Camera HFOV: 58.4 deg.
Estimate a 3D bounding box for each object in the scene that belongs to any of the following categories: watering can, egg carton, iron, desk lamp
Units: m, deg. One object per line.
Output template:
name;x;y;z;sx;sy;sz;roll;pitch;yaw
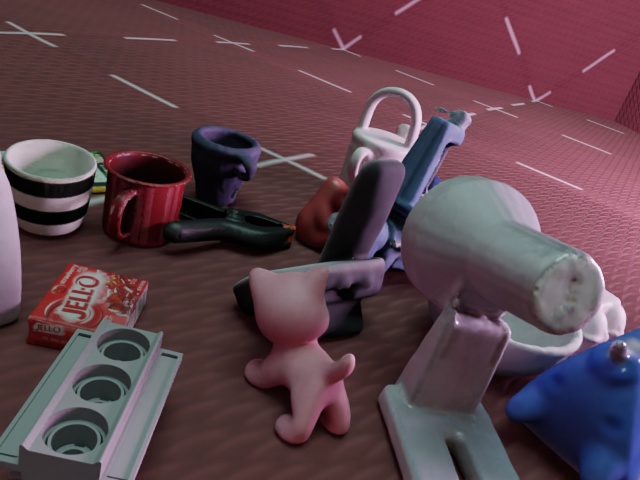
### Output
watering can;0.095;-0.142;0.888;0.101;0.194;0.173;19;26;2
egg carton;0.303;0.080;0.722;0.107;0.069;0.149;-5;34;-39
iron;0.297;0.130;0.537;0.259;0.141;0.118;-6;34;-39
desk lamp;0.131;0.072;0.465;0.118;0.213;0.203;10;27;-15

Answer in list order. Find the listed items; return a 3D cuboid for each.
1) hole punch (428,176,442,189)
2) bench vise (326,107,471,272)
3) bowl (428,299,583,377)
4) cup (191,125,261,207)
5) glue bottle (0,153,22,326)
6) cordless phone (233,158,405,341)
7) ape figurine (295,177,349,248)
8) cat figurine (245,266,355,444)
hole punch;0.193;-0.037;0.860;0.101;0.091;0.109;20;26;5
bench vise;0.106;-0.044;0.672;0.121;0.220;0.208;27;27;20
bowl;0.186;0.093;0.617;0.167;0.075;0.167;14;26;-7
cup;-0.123;-0.087;0.754;0.092;0.095;0.117;-6;34;-40
glue bottle;-0.262;-0.019;0.443;0.078;0.173;0.037;33;30;28
cordless phone;0.005;0.002;0.556;0.148;0.185;0.093;-8;36;-42
ape figurine;0.011;-0.037;0.745;0.076;0.092;0.078;15;26;-6
cat figurine;-0.014;0.079;0.469;0.067;0.118;0.127;-3;33;-37
